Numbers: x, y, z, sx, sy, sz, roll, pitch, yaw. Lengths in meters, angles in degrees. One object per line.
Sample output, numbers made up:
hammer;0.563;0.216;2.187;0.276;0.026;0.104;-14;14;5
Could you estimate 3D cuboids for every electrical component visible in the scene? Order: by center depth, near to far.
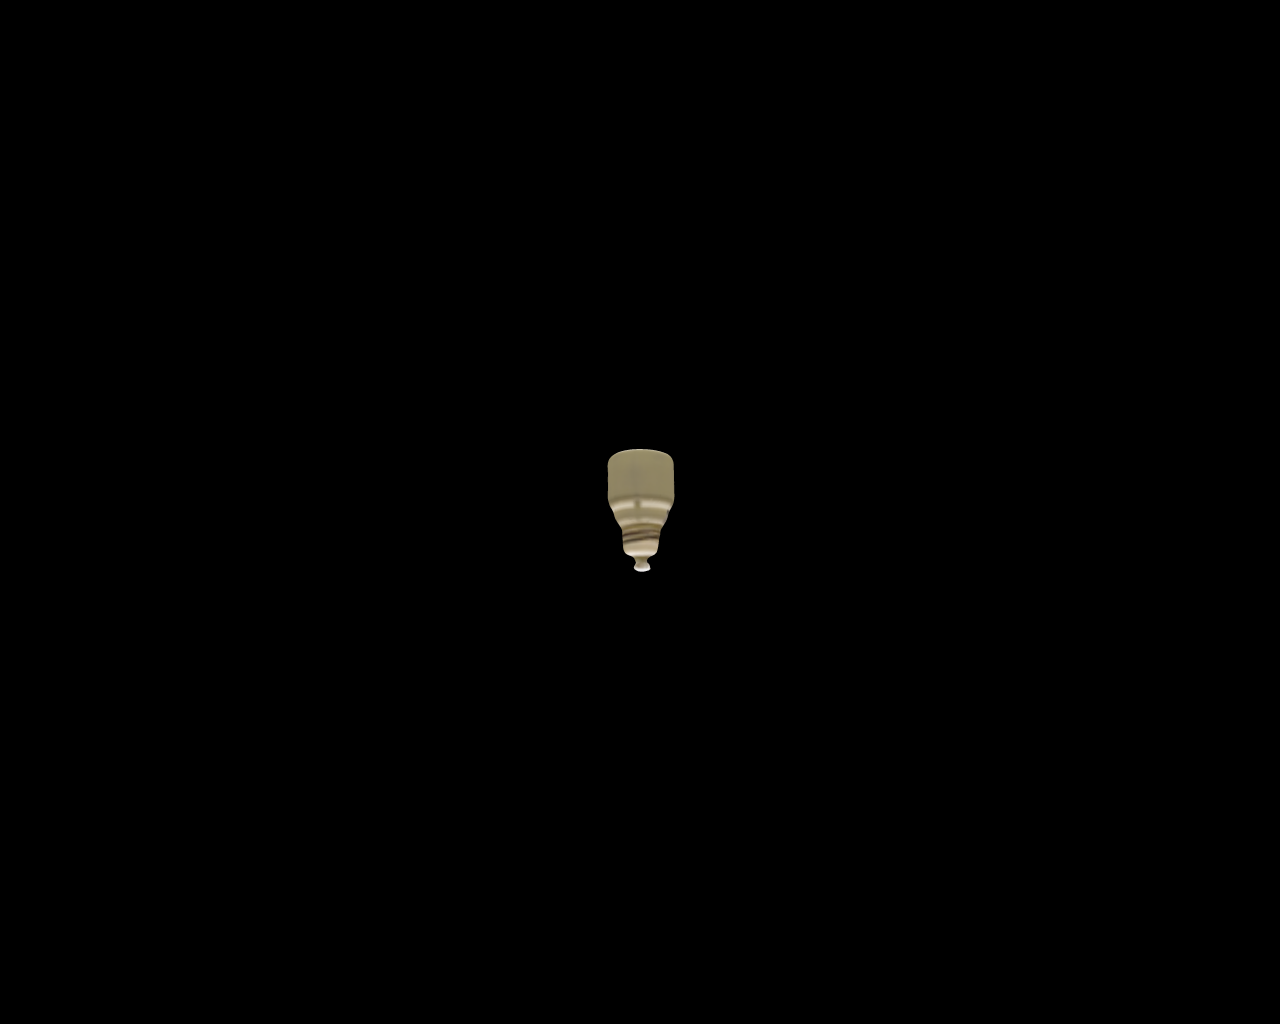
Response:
electrical component;0.001;-0.003;0.650;0.040;0.078;0.040;0;-12;0
